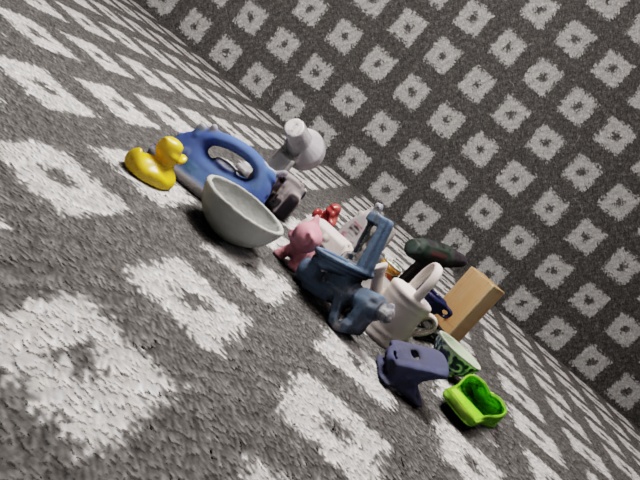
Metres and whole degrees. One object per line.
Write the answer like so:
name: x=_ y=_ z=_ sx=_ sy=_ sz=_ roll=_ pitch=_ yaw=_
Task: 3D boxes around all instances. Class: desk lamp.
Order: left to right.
desk lamp: x=-0.094 y=-0.231 z=1.582 sx=0.117 sy=0.213 sz=0.204 roll=43 pitch=12 yaw=16

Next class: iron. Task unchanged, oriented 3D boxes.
iron: x=-0.195 y=-0.150 z=1.137 sx=0.259 sy=0.141 sz=0.118 roll=37 pitch=12 yaw=-13

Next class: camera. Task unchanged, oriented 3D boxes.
camera: x=-0.113 y=-0.137 z=1.451 sx=0.137 sy=0.100 sz=0.143 roll=36 pitch=12 yaw=-19

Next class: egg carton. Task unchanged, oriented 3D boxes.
egg carton: x=0.013 y=0.005 z=1.391 sx=0.150 sy=0.069 sz=0.107 roll=42 pitch=12 yaw=10

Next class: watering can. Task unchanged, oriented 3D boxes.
watering can: x=0.170 y=0.117 z=1.155 sx=0.173 sy=0.194 sz=0.100 roll=35 pitch=13 yaw=-24

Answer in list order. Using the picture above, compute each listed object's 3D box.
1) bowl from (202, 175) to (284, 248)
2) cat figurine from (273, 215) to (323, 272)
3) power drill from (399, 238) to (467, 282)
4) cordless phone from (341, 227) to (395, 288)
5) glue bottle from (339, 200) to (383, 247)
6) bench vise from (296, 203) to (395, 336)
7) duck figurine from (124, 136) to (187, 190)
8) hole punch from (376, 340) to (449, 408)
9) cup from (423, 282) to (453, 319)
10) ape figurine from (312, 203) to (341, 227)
bowl: x=-0.150 y=-0.038 z=1.024 sx=0.168 sy=0.074 sz=0.167 roll=38 pitch=12 yaw=-9
cat figurine: x=-0.028 y=0.003 z=1.151 sx=0.067 sy=0.117 sz=0.128 roll=43 pitch=12 yaw=13
power drill: x=0.287 y=0.088 z=1.595 sx=0.231 sy=0.208 sz=0.075 roll=29 pitch=16 yaw=-43
cordless phone: x=0.118 y=0.059 z=1.232 sx=0.148 sy=0.185 sz=0.094 roll=36 pitch=12 yaw=-17
glue bottle: x=0.124 y=-0.050 z=1.690 sx=0.078 sy=0.173 sz=0.037 roll=43 pitch=12 yaw=14
bench vise: x=0.082 y=0.054 z=1.052 sx=0.207 sy=0.219 sz=0.122 roll=43 pitch=12 yaw=16
duck figurine: x=-0.277 y=-0.142 z=0.990 sx=0.077 sy=0.086 sz=0.105 roll=48 pitch=14 yaw=33
hole punch: x=0.160 y=0.219 z=1.000 sx=0.101 sy=0.091 sz=0.108 roll=38 pitch=12 yaw=-8
cup: x=0.281 y=0.182 z=1.509 sx=0.117 sy=0.095 sz=0.092 roll=43 pitch=12 yaw=17
ape figurine: x=0.023 y=-0.067 z=1.638 sx=0.076 sy=0.092 sz=0.077 roll=29 pitch=16 yaw=-44
